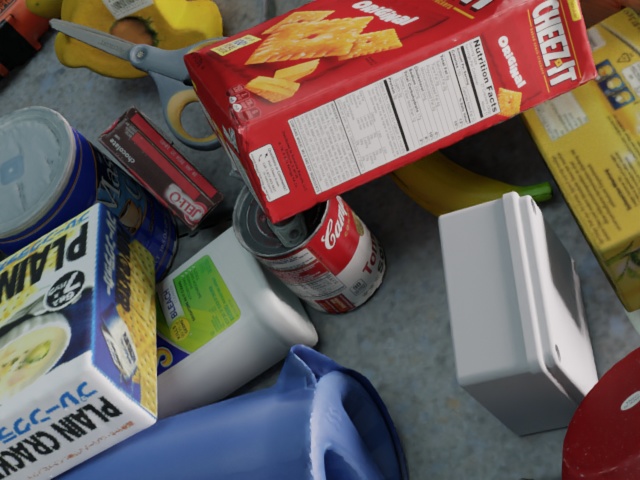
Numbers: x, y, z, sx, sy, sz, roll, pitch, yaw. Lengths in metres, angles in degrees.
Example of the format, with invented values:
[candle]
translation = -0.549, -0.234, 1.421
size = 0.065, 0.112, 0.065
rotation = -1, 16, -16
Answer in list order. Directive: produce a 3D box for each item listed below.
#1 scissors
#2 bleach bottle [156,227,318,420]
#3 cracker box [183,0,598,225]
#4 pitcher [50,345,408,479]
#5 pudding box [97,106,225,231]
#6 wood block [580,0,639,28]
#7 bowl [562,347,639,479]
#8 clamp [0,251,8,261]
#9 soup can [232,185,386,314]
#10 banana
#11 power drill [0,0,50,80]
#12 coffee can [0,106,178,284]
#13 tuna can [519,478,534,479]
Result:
[scissors]
translation = -0.131, -0.118, 0.796
size = 0.202, 0.016, 0.096
rotation = 8, 74, 21
[bleach bottle]
translation = -0.128, 0.102, 0.747
size = 0.251, 0.068, 0.103
rotation = -37, 50, 8
[cracker box]
translation = 0.034, -0.110, 0.666
size = 0.213, 0.072, 0.164
rotation = -25, 29, -5
[pitcher]
translation = -0.072, 0.176, 0.648
size = 0.243, 0.145, 0.149
rotation = -17, 46, 24
[pudding box]
translation = -0.116, -0.053, 0.773
size = 0.039, 0.090, 0.113
rotation = -44, 10, -1
[wood block]
translation = 0.187, -0.202, 0.724
size = 0.206, 0.090, 0.090
rotation = 31, 82, 36
[bowl]
translation = 0.174, 0.099, 0.534
size = 0.162, 0.055, 0.162
rotation = -46, 9, 9
[clamp]
translation = -0.242, 0.050, 0.835
size = 0.172, 0.039, 0.120
rotation = 14, 75, 45
[soup can]
translation = -0.005, 0.001, 0.709
size = 0.069, 0.102, 0.068
rotation = -12, 60, 22
[banana]
translation = 0.074, -0.066, 0.747
size = 0.069, 0.037, 0.198
rotation = -32, 53, -13
[power drill]
translation = -0.343, -0.218, 1.033
size = 0.184, 0.057, 0.188
rotation = -46, 56, -5
[coffee can]
translation = -0.185, -0.019, 0.791
size = 0.103, 0.140, 0.103
rotation = -12, 60, 22
[tuna can]
translation = 0.094, 0.170, 0.579
size = 0.086, 0.086, 0.034
rotation = -38, 55, 5
